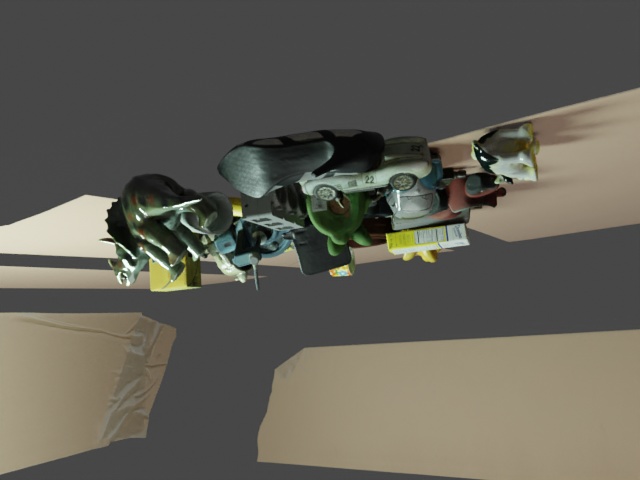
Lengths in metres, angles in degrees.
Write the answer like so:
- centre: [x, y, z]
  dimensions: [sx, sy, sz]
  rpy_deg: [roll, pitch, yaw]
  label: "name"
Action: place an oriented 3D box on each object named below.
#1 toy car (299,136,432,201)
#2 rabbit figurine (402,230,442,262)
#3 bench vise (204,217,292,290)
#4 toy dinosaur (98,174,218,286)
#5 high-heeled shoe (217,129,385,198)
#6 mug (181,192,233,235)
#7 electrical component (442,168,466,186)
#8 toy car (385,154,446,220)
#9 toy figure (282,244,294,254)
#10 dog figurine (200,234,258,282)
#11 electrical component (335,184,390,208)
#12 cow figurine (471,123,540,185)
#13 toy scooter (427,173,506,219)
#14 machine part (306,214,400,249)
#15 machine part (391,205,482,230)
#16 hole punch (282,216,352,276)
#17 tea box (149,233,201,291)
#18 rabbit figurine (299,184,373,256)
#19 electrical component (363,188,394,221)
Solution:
- centre: [0.065, -0.109, 0.806]
  dimensions: [0.202, 0.073, 0.056]
  rpy_deg: [-6, 140, 13]
  label: "toy car"
- centre: [0.247, -0.024, 1.338]
  dimensions: [0.122, 0.162, 0.173]
  rpy_deg: [5, 158, 20]
  label: "rabbit figurine"
- centre: [-0.151, -0.002, 1.132]
  dimensions: [0.224, 0.128, 0.241]
  rpy_deg: [-13, -156, 4]
  label: "bench vise"
- centre: [-0.283, -0.042, 0.915]
  dimensions: [0.192, 0.131, 0.404]
  rpy_deg: [37, 147, -1]
  label: "toy dinosaur"
- centre: [-0.031, -0.125, 0.785]
  dimensions: [0.249, 0.086, 0.145]
  rpy_deg: [11, -145, 40]
  label: "high-heeled shoe"
- centre: [-0.240, -0.054, 1.031]
  dimensions: [0.107, 0.081, 0.109]
  rpy_deg: [-2, 158, 37]
  label: "mug"
- centre: [0.231, -0.118, 1.029]
  dimensions: [0.094, 0.021, 0.063]
  rpy_deg: [-6, 172, 5]
  label: "electrical component"
- centre: [0.153, -0.086, 0.934]
  dimensions: [0.109, 0.103, 0.161]
  rpy_deg: [-3, 170, -3]
  label: "toy car"
- centre: [-0.094, -0.004, 1.434]
  dimensions: [0.089, 0.082, 0.180]
  rpy_deg: [-10, 173, -39]
  label: "toy figure"
- centre: [-0.244, 0.035, 1.334]
  dimensions: [0.121, 0.172, 0.191]
  rpy_deg: [15, 154, -37]
  label: "dog figurine"
- centre: [0.061, -0.096, 0.867]
  dimensions: [0.102, 0.078, 0.045]
  rpy_deg: [-11, 136, 9]
  label: "electrical component"
- centre: [0.297, -0.126, 0.853]
  dimensions: [0.098, 0.068, 0.167]
  rpy_deg: [-2, 170, 25]
  label: "cow figurine"
- centre: [0.302, -0.089, 1.099]
  dimensions: [0.135, 0.075, 0.184]
  rpy_deg: [1, 166, -39]
  label: "toy scooter"
- centre: [0.083, -0.030, 1.331]
  dimensions: [0.201, 0.087, 0.201]
  rpy_deg: [1, 172, -35]
  label: "machine part"
- centre: [0.245, -0.066, 1.206]
  dimensions: [0.243, 0.079, 0.079]
  rpy_deg: [-4, 172, 3]
  label: "machine part"
- centre: [-0.002, -0.003, 1.111]
  dimensions: [0.142, 0.115, 0.092]
  rpy_deg: [-14, -154, -1]
  label: "hole punch"
- centre: [-0.327, 0.028, 1.209]
  dimensions: [0.098, 0.169, 0.068]
  rpy_deg: [-9, 172, 17]
  label: "tea box"
- centre: [0.047, -0.058, 0.988]
  dimensions: [0.121, 0.159, 0.170]
  rpy_deg: [-16, -175, 10]
  label: "rabbit figurine"
- centre: [0.117, -0.080, 1.047]
  dimensions: [0.119, 0.074, 0.047]
  rpy_deg: [-7, 173, 43]
  label: "electrical component"
